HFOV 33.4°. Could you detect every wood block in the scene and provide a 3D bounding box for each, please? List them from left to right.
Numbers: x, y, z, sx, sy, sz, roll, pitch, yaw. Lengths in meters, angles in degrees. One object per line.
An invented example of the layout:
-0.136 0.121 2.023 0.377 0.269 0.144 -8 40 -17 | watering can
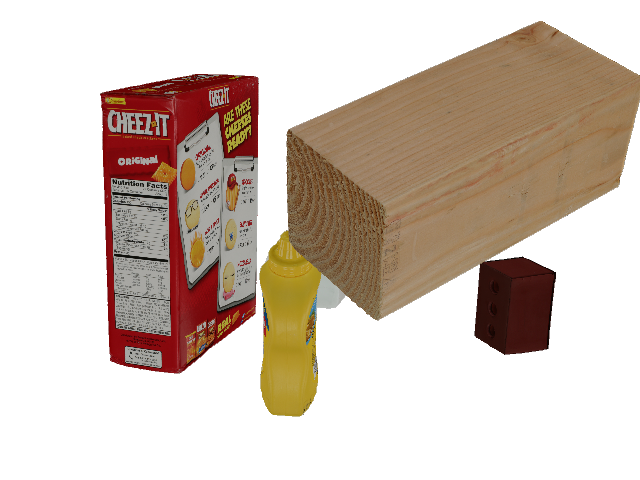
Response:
0.088 -0.048 0.655 0.205 0.090 0.091 -27 47 -27 | wood block

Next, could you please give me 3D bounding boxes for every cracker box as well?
-0.110 -0.021 0.864 0.072 0.214 0.164 5 15 17 | cracker box

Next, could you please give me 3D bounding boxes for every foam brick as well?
0.181 0.060 0.995 0.051 0.078 0.053 -7 19 -26 | foam brick

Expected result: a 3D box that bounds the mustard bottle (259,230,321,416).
-0.029 0.071 1.023 0.058 0.192 0.096 4 37 3 | mustard bottle

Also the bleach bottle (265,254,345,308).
0.032 -0.011 1.338 0.103 0.068 0.250 12 35 23 | bleach bottle
